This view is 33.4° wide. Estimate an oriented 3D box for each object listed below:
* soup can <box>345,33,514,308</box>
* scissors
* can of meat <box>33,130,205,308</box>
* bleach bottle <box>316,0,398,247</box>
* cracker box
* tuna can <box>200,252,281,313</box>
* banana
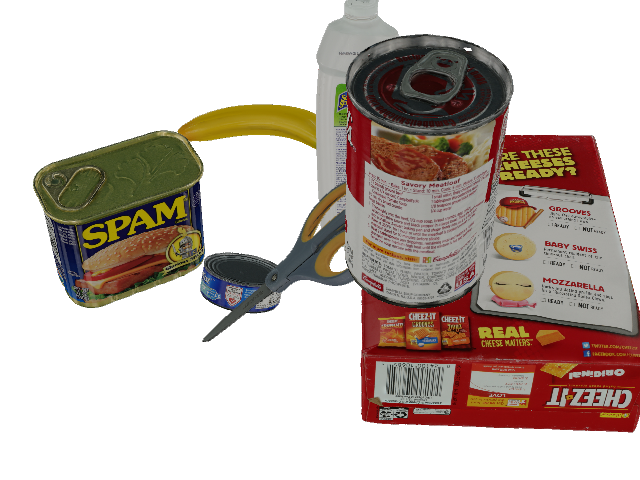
[{"bbox_3d":[0.044,-0.028,0.466,0.068,0.102,0.068,0,43,0],"label":"soup can"},{"bbox_3d":[-0.023,0.038,0.868,0.016,0.202,0.096,28,19,-37],"label":"scissors"},{"bbox_3d":[-0.125,-0.012,0.686,0.102,0.084,0.057,-20,50,-20],"label":"can of meat"},{"bbox_3d":[0.047,-0.116,1.033,0.102,0.251,0.068,-5,31,-7],"label":"bleach bottle"},{"bbox_3d":[0.107,0.020,0.685,0.164,0.072,0.213,1,41,2],"label":"cracker box"},{"bbox_3d":[-0.081,0.044,1.109,0.086,0.034,0.086,10,19,-4],"label":"tuna can"},{"bbox_3d":[-0.070,-0.135,1.266,0.198,0.037,0.069,8,40,18],"label":"banana"}]
